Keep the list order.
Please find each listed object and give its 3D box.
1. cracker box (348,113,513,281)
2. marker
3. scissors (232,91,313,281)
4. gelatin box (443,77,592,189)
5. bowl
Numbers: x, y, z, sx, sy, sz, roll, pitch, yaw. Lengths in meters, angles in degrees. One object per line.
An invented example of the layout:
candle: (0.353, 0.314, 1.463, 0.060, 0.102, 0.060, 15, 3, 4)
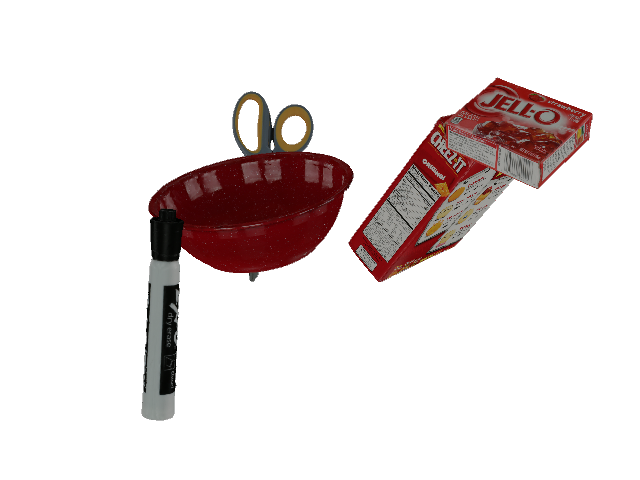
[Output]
cracker box: (0.146, -0.061, 1.231, 0.163, 0.072, 0.214, -22, -25, -46)
marker: (-0.090, 0.042, 0.607, 0.020, 0.121, 0.020, 4, 10, -1)
scissors: (-0.045, -0.062, 1.134, 0.096, 0.202, 0.016, -9, -8, -11)
gelatin box: (0.151, -0.085, 0.823, 0.089, 0.030, 0.073, 29, 54, 32)
bowl: (-0.050, -0.018, 0.841, 0.162, 0.055, 0.162, -8, 23, 3)
